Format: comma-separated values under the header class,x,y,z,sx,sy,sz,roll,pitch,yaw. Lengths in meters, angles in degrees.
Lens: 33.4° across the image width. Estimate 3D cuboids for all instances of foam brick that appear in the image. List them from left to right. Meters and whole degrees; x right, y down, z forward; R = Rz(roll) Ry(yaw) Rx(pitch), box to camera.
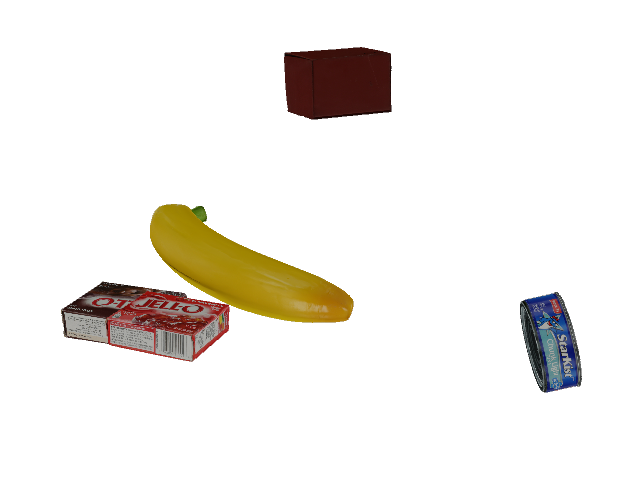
class,x,y,z,sx,sy,sz,roll,pitch,yaw
foam brick,0.015,-0.134,0.904,0.078,0.051,0.053,-9,19,-25

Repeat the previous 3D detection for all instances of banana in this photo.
class,x,y,z,sx,sy,sz,roll,pitch,yaw
banana,-0.060,0.010,0.690,0.069,0.037,0.198,-16,30,-30

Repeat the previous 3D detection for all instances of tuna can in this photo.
class,x,y,z,sx,sy,sz,roll,pitch,yaw
tuna can,0.204,0.091,0.948,0.034,0.086,0.086,-12,-1,3

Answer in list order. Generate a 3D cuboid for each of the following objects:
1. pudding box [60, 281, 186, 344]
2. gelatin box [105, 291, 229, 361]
class,x,y,z,sx,sy,sz,roll,pitch,yaw
pudding box,-0.218,0.083,1.195,0.114,0.039,0.090,5,19,19
gelatin box,-0.138,0.075,0.965,0.089,0.030,0.073,9,20,20
